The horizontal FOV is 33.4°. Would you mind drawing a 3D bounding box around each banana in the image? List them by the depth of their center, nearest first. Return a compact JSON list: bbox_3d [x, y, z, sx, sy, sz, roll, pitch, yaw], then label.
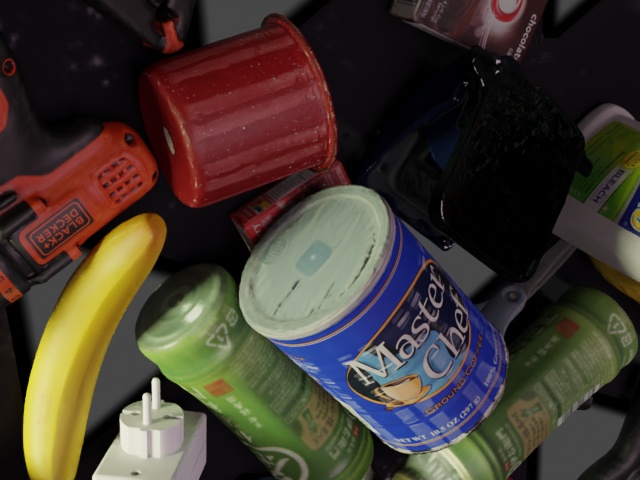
[{"bbox_3d":[-0.133,0.068,0.609,0.037,0.070,0.198,0,112,-51],"label":"banana"}]

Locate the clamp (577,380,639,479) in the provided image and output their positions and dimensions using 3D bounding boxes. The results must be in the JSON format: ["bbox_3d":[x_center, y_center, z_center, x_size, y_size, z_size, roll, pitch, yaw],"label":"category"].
[{"bbox_3d":[0.266,0.195,0.889,0.120,0.039,0.171,29,98,-28],"label":"clamp"}]

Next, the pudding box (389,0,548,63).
[{"bbox_3d":[0.103,-0.172,0.653,0.089,0.039,0.113,18,101,-33],"label":"pudding box"}]

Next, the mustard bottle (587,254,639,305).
[{"bbox_3d":[0.285,0.053,0.806,0.191,0.096,0.058,36,90,-34],"label":"mustard bottle"}]

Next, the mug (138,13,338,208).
[{"bbox_3d":[-0.050,-0.062,0.593,0.081,0.093,0.117,-22,160,-19],"label":"mug"}]

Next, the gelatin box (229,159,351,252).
[{"bbox_3d":[-0.004,0.001,0.672,0.073,0.030,0.089,-35,121,-11],"label":"gelatin box"}]

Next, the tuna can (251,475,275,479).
[{"bbox_3d":[-0.036,0.206,0.737,0.086,0.034,0.086,-10,114,-24],"label":"tuna can"}]

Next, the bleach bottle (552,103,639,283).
[{"bbox_3d":[0.241,-0.009,0.665,0.102,0.251,0.068,-45,123,-5],"label":"bleach bottle"}]

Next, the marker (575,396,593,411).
[{"bbox_3d":[0.161,0.122,0.815,0.120,0.020,0.020,4,108,-29],"label":"marker"}]

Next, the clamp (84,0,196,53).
[{"bbox_3d":[-0.115,-0.190,0.529,0.164,0.036,0.210,-23,122,-28],"label":"clamp"}]

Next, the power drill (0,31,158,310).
[{"bbox_3d":[-0.197,-0.046,0.538,0.184,0.057,0.187,-39,126,-13],"label":"power drill"}]

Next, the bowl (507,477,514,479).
[{"bbox_3d":[0.112,0.258,0.823,0.161,0.055,0.162,-11,115,-24],"label":"bowl"}]

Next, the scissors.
[{"bbox_3d":[0.113,0.040,0.750,0.201,0.096,0.016,-56,160,-32],"label":"scissors"}]

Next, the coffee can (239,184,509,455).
[{"bbox_3d":[0.034,0.049,0.632,0.103,0.103,0.140,-47,126,-4],"label":"coffee can"}]
